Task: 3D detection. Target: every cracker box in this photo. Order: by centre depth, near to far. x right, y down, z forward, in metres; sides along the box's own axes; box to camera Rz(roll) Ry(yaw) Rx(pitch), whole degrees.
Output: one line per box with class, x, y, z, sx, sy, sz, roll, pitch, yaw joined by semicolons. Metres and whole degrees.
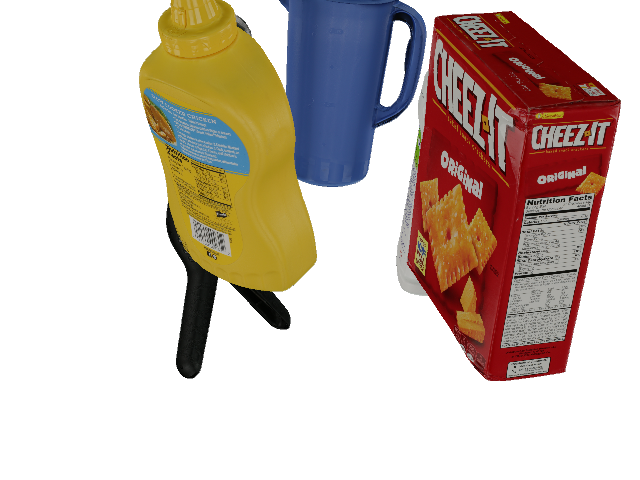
cracker box;0.125;-0.033;0.759;0.072;0.214;0.164;-7;33;-15

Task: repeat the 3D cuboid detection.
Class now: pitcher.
pitcher;0.028;-0.192;1.312;0.144;0.243;0.149;-9;29;-27

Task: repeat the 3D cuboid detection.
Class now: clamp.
clamp;-0.097;0.016;1.042;0.036;0.210;0.164;-10;1;35

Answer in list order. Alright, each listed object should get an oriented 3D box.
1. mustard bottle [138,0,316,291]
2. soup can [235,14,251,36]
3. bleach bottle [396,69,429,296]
mustard bottle;-0.057;-0.061;0.604;0.096;0.191;0.058;27;54;32
soup can;-0.089;-0.132;0.881;0.068;0.068;0.102;0;-32;-2
bleach bottle;0.122;-0.073;1.091;0.068;0.251;0.102;2;31;-2
